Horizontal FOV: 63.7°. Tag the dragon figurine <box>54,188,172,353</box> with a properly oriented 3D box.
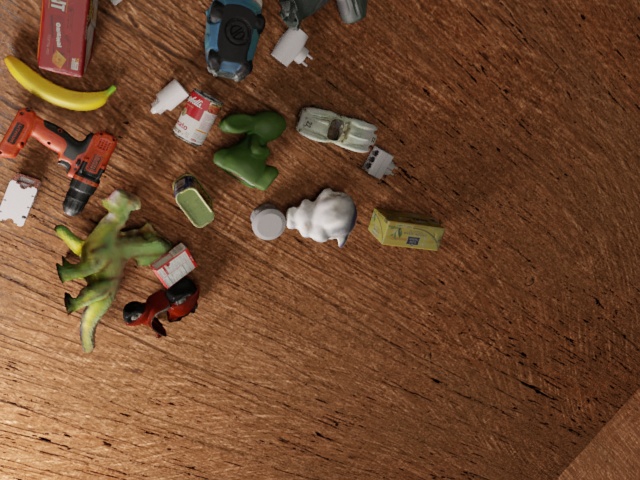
[{"bbox_3d":[-0.446,0.064,1.151,0.244,0.124,0.401,-13,126,-23],"label":"dragon figurine"}]

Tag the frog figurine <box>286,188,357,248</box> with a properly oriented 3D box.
[{"bbox_3d":[0.004,-0.062,1.239,0.159,0.121,0.139,18,74,-16],"label":"frog figurine"}]

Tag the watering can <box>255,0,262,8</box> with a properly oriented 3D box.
[{"bbox_3d":[-0.188,-0.607,0.932,0.225,0.106,0.341,-3,116,-18],"label":"watering can"}]
